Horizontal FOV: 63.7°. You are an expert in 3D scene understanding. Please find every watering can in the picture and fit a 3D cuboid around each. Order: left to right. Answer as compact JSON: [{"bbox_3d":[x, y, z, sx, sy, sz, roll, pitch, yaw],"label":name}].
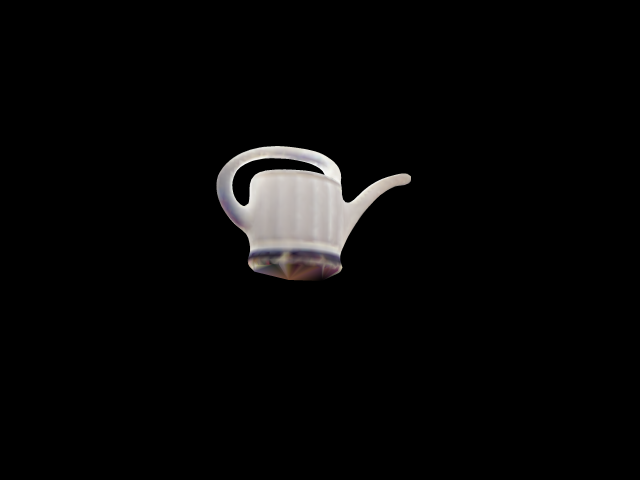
[{"bbox_3d":[0.003,-0.043,0.850,0.347,0.227,0.103,5,-16,-19],"label":"watering can"}]
